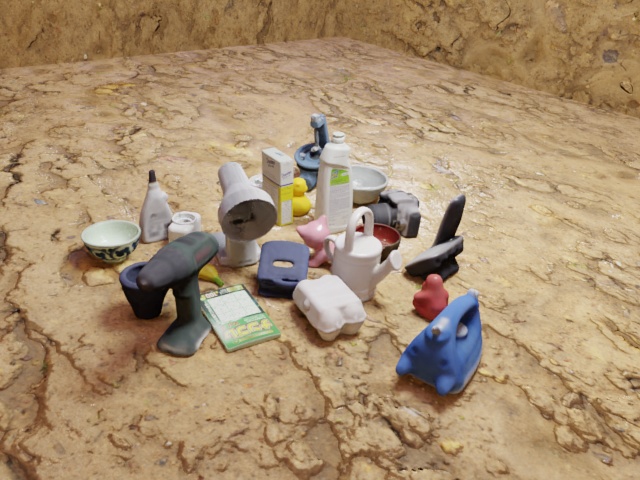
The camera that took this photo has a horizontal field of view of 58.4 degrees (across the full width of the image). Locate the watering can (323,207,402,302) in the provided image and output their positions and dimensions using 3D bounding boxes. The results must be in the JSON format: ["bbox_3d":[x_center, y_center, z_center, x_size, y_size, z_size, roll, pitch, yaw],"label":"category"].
[{"bbox_3d":[0.085,0.025,1.173,0.172,0.194,0.101,11,30,10],"label":"watering can"}]

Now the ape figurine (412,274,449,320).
[{"bbox_3d":[0.227,0.109,1.152,0.078,0.092,0.076,2,30,-6],"label":"ape figurine"}]

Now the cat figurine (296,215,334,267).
[{"bbox_3d":[0.012,0.005,1.273,0.127,0.118,0.067,16,32,19],"label":"cat figurine"}]

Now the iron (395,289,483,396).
[{"bbox_3d":[0.239,0.157,1.020,0.118,0.141,0.259,22,34,27],"label":"iron"}]

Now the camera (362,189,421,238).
[{"bbox_3d":[0.174,-0.077,1.457,0.137,0.101,0.143,-5,31,-18],"label":"camera"}]

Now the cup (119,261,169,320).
[{"bbox_3d":[-0.312,0.099,1.078,0.118,0.095,0.091,-2,31,-13],"label":"cup"}]

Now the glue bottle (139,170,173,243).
[{"bbox_3d":[-0.374,-0.079,1.300,0.078,0.173,0.037,-15,35,-31],"label":"glue bottle"}]

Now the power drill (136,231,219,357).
[{"bbox_3d":[-0.240,0.092,0.989,0.075,0.208,0.230,10,30,9],"label":"power drill"}]

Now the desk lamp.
[{"bbox_3d":[-0.177,-0.047,1.236,0.118,0.214,0.202,-9,33,-22],"label":"desk lamp"}]

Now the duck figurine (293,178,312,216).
[{"bbox_3d":[-0.059,-0.120,1.510,0.077,0.086,0.104,4,30,-1],"label":"duck figurine"}]

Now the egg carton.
[{"bbox_3d":[0.015,0.128,1.108,0.107,0.069,0.150,-12,34,-27],"label":"egg carton"}]

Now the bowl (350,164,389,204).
[{"bbox_3d":[0.105,-0.146,1.594,0.167,0.075,0.167,4,30,-2],"label":"bowl"}]

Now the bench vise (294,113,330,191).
[{"bbox_3d":[-0.006,-0.273,1.650,0.121,0.220,0.207,8,30,5],"label":"bench vise"}]

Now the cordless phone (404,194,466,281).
[{"bbox_3d":[0.264,-0.008,1.267,0.093,0.185,0.148,24,35,29],"label":"cordless phone"}]

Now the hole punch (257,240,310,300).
[{"bbox_3d":[-0.074,0.061,1.187,0.108,0.091,0.101,5,30,-1],"label":"hole punch"}]
